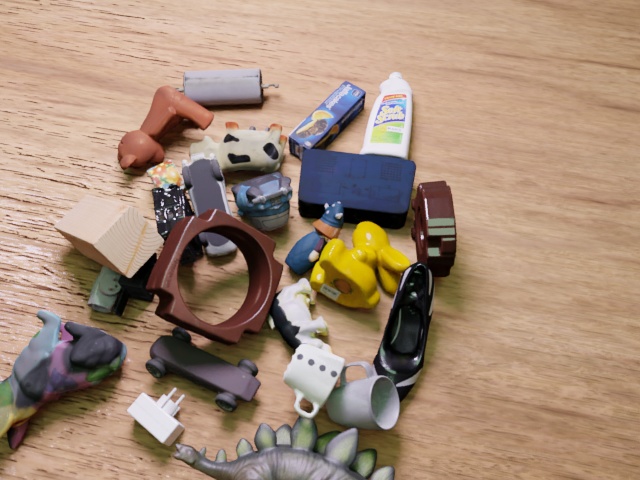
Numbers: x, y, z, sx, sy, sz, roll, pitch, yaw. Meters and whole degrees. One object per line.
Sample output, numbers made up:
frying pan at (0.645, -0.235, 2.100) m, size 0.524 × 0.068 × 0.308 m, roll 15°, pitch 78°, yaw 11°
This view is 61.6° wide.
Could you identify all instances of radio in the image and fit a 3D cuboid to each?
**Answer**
radio at (0.071, -0.102, 1.076) m, size 0.230 × 0.073 × 0.131 m, roll 7°, pitch 64°, yaw 6°

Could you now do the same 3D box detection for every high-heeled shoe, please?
high-heeled shoe at (0.143, 0.161, 0.898) m, size 0.086 × 0.145 × 0.249 m, roll 13°, pitch 62°, yaw 7°

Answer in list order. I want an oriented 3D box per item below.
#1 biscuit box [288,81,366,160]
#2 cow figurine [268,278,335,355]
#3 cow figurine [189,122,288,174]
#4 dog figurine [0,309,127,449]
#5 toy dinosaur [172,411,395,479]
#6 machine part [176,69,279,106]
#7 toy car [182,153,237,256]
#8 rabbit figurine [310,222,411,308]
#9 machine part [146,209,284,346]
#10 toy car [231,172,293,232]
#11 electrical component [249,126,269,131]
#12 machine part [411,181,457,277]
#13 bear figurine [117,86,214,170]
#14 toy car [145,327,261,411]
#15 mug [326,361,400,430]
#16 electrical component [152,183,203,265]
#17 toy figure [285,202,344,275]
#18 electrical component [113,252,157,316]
biscuit box at (0.017, -0.255, 1.160) m, size 0.059 × 0.062 × 0.202 m, roll 35°, pitch 69°, yaw 16°
cow figurine at (-0.034, 0.160, 0.943) m, size 0.098 × 0.068 × 0.167 m, roll -20°, pitch 62°, yaw -5°
cow figurine at (-0.171, -0.172, 1.095) m, size 0.195 × 0.085 × 0.127 m, roll 3°, pitch 69°, yaw 7°
dog figurine at (-0.448, 0.241, 0.887) m, size 0.192 × 0.108 × 0.219 m, roll 18°, pitch 69°, yaw 6°
toy dinosaur at (0.004, 0.380, 0.813) m, size 0.472 × 0.105 × 0.198 m, roll 19°, pitch 61°, yaw 5°
machine part at (-0.213, -0.339, 1.197) m, size 0.243 × 0.079 × 0.079 m, roll -4°, pitch 63°, yaw -1°
toy car at (-0.210, -0.068, 1.031) m, size 0.073 × 0.056 × 0.201 m, roll -15°, pitch 91°, yaw -6°
rabbit figurine at (0.084, 0.034, 0.986) m, size 0.162 × 0.121 × 0.173 m, roll 22°, pitch 46°, yaw 10°
machine part at (-0.178, 0.065, 0.927) m, size 0.201 × 0.087 × 0.201 m, roll 30°, pitch 69°, yaw -28°
toy car at (-0.100, -0.069, 1.038) m, size 0.109 × 0.162 × 0.102 m, roll -22°, pitch 109°, yaw -18°
electrical component at (-0.134, -0.203, 1.156) m, size 0.063 × 0.021 × 0.094 m, roll 5°, pitch 64°, yaw 3°
machine part at (0.206, -0.019, 0.981) m, size 0.056 × 0.179 × 0.179 m, roll -2°, pitch 63°, yaw 2°
bear figurine at (-0.331, -0.218, 1.127) m, size 0.132 × 0.120 × 0.195 m, roll 29°, pitch 92°, yaw -30°
toy car at (-0.199, 0.222, 0.921) m, size 0.202 × 0.053 × 0.089 m, roll 22°, pitch 45°, yaw 10°
mug at (0.058, 0.253, 0.867) m, size 0.081 × 0.107 × 0.109 m, roll -20°, pitch 91°, yaw -53°
electrical component at (-0.266, -0.022, 1.012) m, size 0.058 × 0.114 × 0.134 m, roll -16°, pitch 64°, yaw -2°
toy figure at (-0.004, -0.004, 1.012) m, size 0.064 × 0.057 × 0.154 m, roll 42°, pitch 93°, yaw 26°
electrical component at (-0.333, 0.082, 0.982) m, size 0.048 × 0.074 × 0.119 m, roll 10°, pitch 59°, yaw 6°
